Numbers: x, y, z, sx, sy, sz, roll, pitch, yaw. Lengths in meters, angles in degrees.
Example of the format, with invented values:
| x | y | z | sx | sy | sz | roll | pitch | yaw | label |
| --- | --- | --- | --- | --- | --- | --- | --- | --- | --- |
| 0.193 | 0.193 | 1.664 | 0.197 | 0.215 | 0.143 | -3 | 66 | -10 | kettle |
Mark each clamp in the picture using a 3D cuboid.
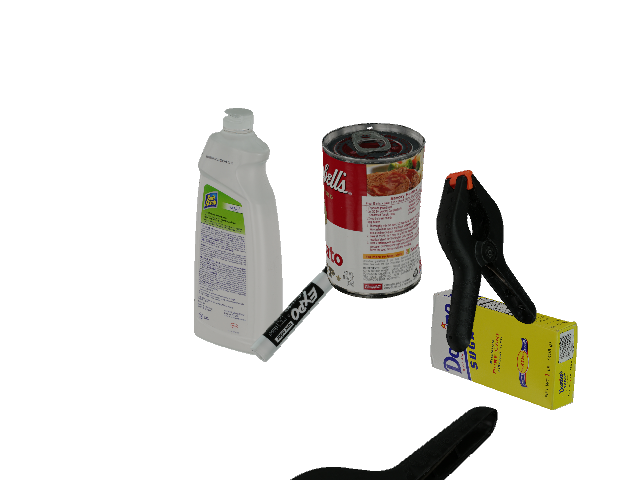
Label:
| x | y | z | sx | sy | sz | roll | pitch | yaw | label |
| --- | --- | --- | --- | --- | --- | --- | --- | --- | --- |
| 0.043 | 0.167 | 0.668 | 0.210 | 0.036 | 0.164 | -4 | 28 | -3 | clamp |
| 0.145 | 0.022 | 1.026 | 0.039 | 0.171 | 0.120 | -15 | 9 | 45 | clamp |

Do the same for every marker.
| x | y | z | sx | sy | sz | roll | pitch | yaw | label |
| --- | --- | --- | --- | --- | --- | --- | --- | --- | --- |
| -0.014 | 0.056 | 0.928 | 0.020 | 0.121 | 0.020 | 39 | -16 | 13 | marker |

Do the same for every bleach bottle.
| x | y | z | sx | sy | sz | roll | pitch | yaw | label |
| --- | --- | --- | --- | --- | --- | --- | --- | --- | --- |
| -0.082 | -0.011 | 1.117 | 0.103 | 0.251 | 0.068 | 13 | 23 | 25 | bleach bottle |

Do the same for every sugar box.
| x | y | z | sx | sy | sz | roll | pitch | yaw | label |
| --- | --- | --- | --- | --- | --- | --- | --- | --- | --- |
| 0.201 | 0.119 | 1.197 | 0.048 | 0.093 | 0.177 | -11 | 17 | -43 | sugar box |

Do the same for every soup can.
| x | y | z | sx | sy | sz | roll | pitch | yaw | label |
| --- | --- | --- | --- | --- | --- | --- | --- | --- | --- |
| 0.036 | -0.021 | 0.722 | 0.068 | 0.102 | 0.068 | -2 | 26 | 1 | soup can |
